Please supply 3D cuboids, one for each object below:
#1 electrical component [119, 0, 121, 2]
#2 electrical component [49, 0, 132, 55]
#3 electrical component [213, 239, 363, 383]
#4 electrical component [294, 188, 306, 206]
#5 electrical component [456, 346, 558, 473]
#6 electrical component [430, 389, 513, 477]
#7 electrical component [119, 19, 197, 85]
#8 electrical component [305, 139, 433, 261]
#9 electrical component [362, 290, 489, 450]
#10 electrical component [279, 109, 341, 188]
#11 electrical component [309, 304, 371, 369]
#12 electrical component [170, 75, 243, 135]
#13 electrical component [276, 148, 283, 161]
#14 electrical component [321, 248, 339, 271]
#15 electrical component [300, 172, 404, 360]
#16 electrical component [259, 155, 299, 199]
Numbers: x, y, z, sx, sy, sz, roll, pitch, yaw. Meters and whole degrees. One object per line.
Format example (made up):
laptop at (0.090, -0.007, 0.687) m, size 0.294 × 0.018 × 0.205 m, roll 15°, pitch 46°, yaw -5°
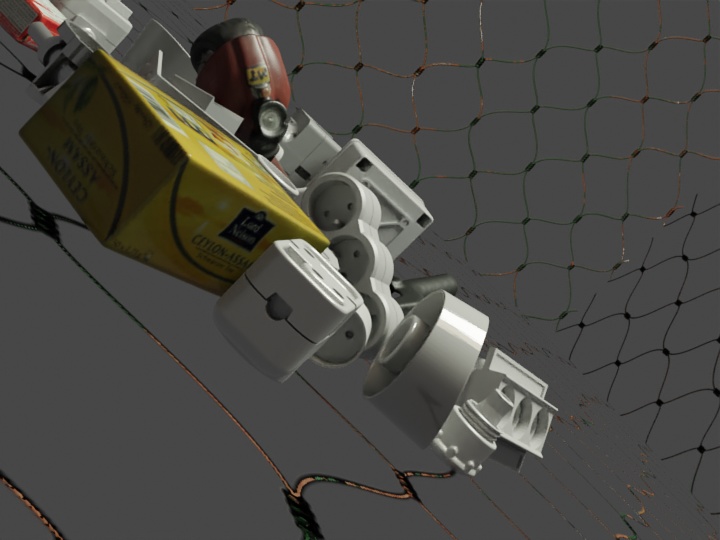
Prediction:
electrical component at (-0.259, -0.274, 0.994) m, size 0.076 × 0.083 × 0.047 m, roll 38°, pitch 9°, yaw -42°
electrical component at (-0.231, -0.212, 0.879) m, size 0.062 × 0.061 × 0.096 m, roll 37°, pitch 10°, yaw -48°
electrical component at (-0.041, 0.022, 0.595) m, size 0.054 × 0.059 × 0.095 m, roll 45°, pitch 7°, yaw 3°
electrical component at (-0.033, -0.042, 0.965) m, size 0.096 × 0.061 × 0.061 m, roll -6°, pitch 91°, yaw -77°
electrical component at (0.106, 0.112, 0.871) m, size 0.063 × 0.078 × 0.121 m, roll 14°, pitch -12°, yaw 33°
electrical component at (0.081, 0.111, 0.761) m, size 0.048 × 0.062 × 0.048 m, roll 43°, pitch 7°, yaw -7°
electrical component at (-0.173, -0.176, 0.989) m, size 0.099 × 0.064 × 0.099 m, roll 44°, pitch 6°, yaw -6°
electrical component at (-0.003, -0.055, 1.079) m, size 0.109 × 0.109 × 0.056 m, roll 41°, pitch 10°, yaw -26°
electrical component at (0.048, 0.065, 0.722) m, size 0.064 × 0.099 × 0.099 m, roll 37°, pitch 8°, yaw -10°
electrical component at (-0.074, -0.115, 1.103) m, size 0.056 × 0.089 × 0.050 m, roll 41°, pitch 8°, yaw -29°
electrical component at (-0.014, 0.038, 0.725) m, size 0.043 × 0.043 × 0.081 m, roll 44°, pitch 7°, yaw -1°
electrical component at (-0.129, -0.103, 0.806) m, size 0.042 × 0.063 × 0.081 m, roll 31°, pitch 0°, yaw 27°
electrical component at (-0.115, -0.119, 1.023) m, size 0.057 × 0.058 × 0.078 m, roll 42°, pitch 7°, yaw -40°
electrical component at (-0.056, -0.008, 0.728) m, size 0.080 × 0.051 × 0.080 m, roll 44°, pitch 7°, yaw -7°
electrical component at (0.000, 0.000, 0.811) m, size 0.074 × 0.052 × 0.138 m, roll 28°, pitch 48°, yaw -68°
electrical component at (-0.082, -0.055, 0.835) m, size 0.045 × 0.055 × 0.045 m, roll 44°, pitch 7°, yaw -7°
